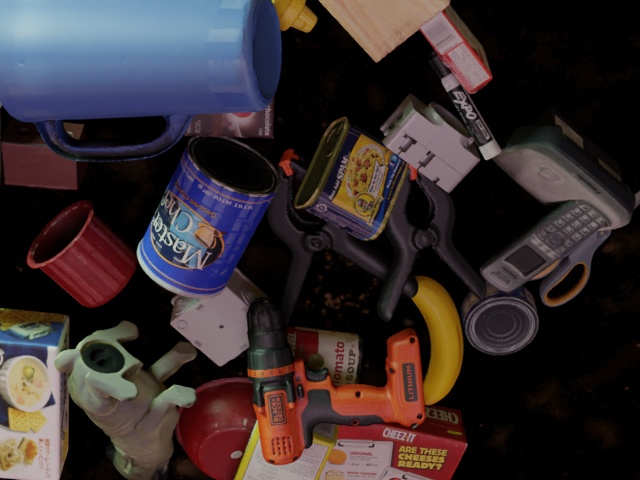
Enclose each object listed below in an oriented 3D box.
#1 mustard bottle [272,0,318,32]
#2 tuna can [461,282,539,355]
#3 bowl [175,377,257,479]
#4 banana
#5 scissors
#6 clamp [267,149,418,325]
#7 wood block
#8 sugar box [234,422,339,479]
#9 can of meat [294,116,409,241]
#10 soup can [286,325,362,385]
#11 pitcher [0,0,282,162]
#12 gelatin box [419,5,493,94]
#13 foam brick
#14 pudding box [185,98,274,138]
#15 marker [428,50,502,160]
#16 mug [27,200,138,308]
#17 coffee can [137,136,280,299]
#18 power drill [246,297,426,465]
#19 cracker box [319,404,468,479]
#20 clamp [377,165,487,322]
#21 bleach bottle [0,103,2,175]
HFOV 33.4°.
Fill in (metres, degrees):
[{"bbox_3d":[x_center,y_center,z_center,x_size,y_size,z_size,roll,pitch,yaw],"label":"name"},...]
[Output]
[{"bbox_3d":[-0.084,-0.250,0.980,0.191,0.058,0.096,31,133,-19],"label":"mustard bottle"},{"bbox_3d":[0.204,0.089,1.212,0.086,0.033,0.086,0,123,0],"label":"tuna can"},{"bbox_3d":[-0.100,0.245,1.300,0.162,0.055,0.162,0,122,0],"label":"bowl"},{"bbox_3d":[0.133,0.113,1.230,0.070,0.037,0.198,4,125,33],"label":"banana"},{"bbox_3d":[0.285,-0.011,1.159,0.096,0.016,0.202,20,120,-12],"label":"scissors"},{"bbox_3d":[-0.008,0.001,1.154,0.165,0.036,0.210,-20,117,20],"label":"clamp"},{"bbox_3d":[0.015,-0.272,0.949,0.090,0.091,0.206,-37,115,20],"label":"wood block"},{"bbox_3d":[-0.049,0.273,1.253,0.093,0.048,0.176,21,123,-2],"label":"sugar box"},{"bbox_3d":[0.034,-0.060,1.082,0.083,0.058,0.102,28,76,-17],"label":"can of meat"},{"bbox_3d":[-0.007,0.135,1.222,0.102,0.068,0.068,7,122,-5],"label":"soup can"},{"bbox_3d":[-0.162,-0.161,0.966,0.243,0.145,0.149,3,159,13],"label":"pitcher"},{"bbox_3d":[0.125,-0.190,1.011,0.030,0.073,0.089,-34,117,19],"label":"gelatin box"},{"bbox_3d":[-0.280,-0.087,1.089,0.078,0.053,0.051,4,122,-3],"label":"foam brick"},{"bbox_3d":[-0.089,-0.158,1.052,0.090,0.039,0.113,2,122,-1],"label":"pudding box"},{"bbox_3d":[0.142,-0.135,1.056,0.020,0.020,0.121,-29,97,17],"label":"marker"},{"bbox_3d":[-0.258,0.019,1.144,0.117,0.093,0.081,-9,134,43],"label":"mug"},{"bbox_3d":[-0.116,-0.024,1.100,0.102,0.103,0.140,22,120,-14],"label":"coffee can"},{"bbox_3d":[0.016,0.144,1.162,0.187,0.057,0.184,-7,97,-2],"label":"power drill"},{"bbox_3d":[0.068,0.290,1.320,0.164,0.072,0.214,13,121,-9],"label":"cracker box"},{"bbox_3d":[0.099,0.004,1.125,0.120,0.039,0.171,-22,101,-12],"label":"clamp"},{"bbox_3d":[-0.374,-0.046,1.111,0.102,0.068,0.251,5,125,-2],"label":"bleach bottle"}]
